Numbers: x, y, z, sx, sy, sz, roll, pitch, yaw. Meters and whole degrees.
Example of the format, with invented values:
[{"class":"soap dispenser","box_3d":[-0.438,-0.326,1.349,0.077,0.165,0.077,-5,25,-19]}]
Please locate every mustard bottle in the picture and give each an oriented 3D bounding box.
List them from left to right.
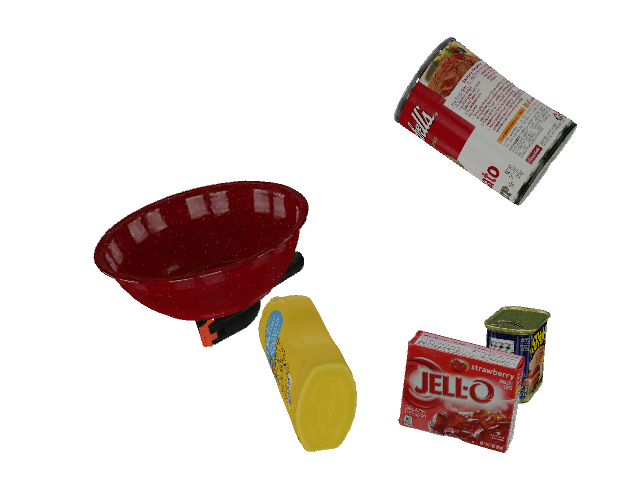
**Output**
[{"class":"mustard bottle","box_3d":[-0.020,0.107,1.015,0.058,0.096,0.192,-6,28,-15]}]

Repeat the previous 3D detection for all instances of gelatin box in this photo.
[{"class":"gelatin box","box_3d":[0.108,0.117,0.827,0.089,0.073,0.030,13,23,19]}]

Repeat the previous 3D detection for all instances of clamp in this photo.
[{"class":"clamp","box_3d":[-0.090,0.060,1.253,0.120,0.039,0.171,-5,37,18]}]

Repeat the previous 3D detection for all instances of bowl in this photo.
[{"class":"bowl","box_3d":[-0.082,0.013,0.795,0.162,0.055,0.162,-11,25,5]}]

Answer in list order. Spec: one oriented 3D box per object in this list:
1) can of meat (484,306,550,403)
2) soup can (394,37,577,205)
[{"class":"can of meat","box_3d":[0.216,0.126,1.181,0.058,0.084,0.102,7,12,23]},{"class":"soup can","box_3d":[0.110,-0.079,0.711,0.102,0.068,0.068,37,8,10]}]
